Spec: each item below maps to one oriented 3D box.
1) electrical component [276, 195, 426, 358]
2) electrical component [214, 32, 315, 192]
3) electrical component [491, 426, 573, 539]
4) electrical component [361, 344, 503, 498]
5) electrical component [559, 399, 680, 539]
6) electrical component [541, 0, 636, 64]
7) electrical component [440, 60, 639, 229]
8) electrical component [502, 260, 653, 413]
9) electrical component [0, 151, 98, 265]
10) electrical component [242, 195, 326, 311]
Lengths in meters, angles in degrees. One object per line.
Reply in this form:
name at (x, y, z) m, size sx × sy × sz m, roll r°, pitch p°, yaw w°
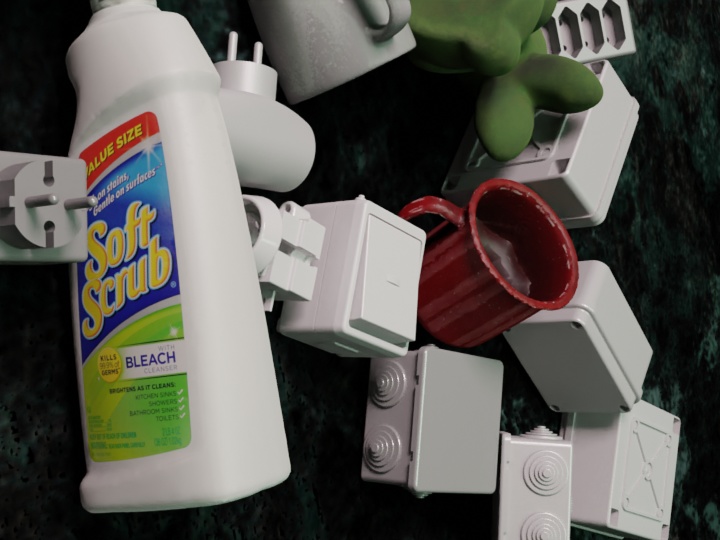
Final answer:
electrical component at (0.000, 0.000, 0.640) m, size 0.062 × 0.061 × 0.096 m, roll 25°, pitch 69°, yaw -46°
electrical component at (-0.065, -0.088, 0.583) m, size 0.077 × 0.044 × 0.079 m, roll 12°, pitch 79°, yaw -48°
electrical component at (0.119, 0.158, 0.747) m, size 0.099 × 0.048 × 0.099 m, roll 61°, pitch 32°, yaw -81°
electrical component at (0.047, 0.098, 0.698) m, size 0.100 × 0.048 × 0.099 m, roll 15°, pitch 77°, yaw -48°
electrical component at (0.210, 0.160, 0.878) m, size 0.109 × 0.056 × 0.108 m, roll 25°, pitch 70°, yaw -45°
electrical component at (0.151, -0.175, 0.814) m, size 0.083 × 0.076 × 0.047 m, roll -13°, pitch 96°, yaw -14°
electrical component at (0.127, -0.083, 0.756) m, size 0.056 × 0.109 × 0.108 m, roll 46°, pitch 55°, yaw -34°
electrical component at (0.164, 0.053, 0.814) m, size 0.113 × 0.078 × 0.057 m, roll 55°, pitch 48°, yaw -32°
electrical component at (-0.144, -0.027, 0.463) m, size 0.066 × 0.077 × 0.047 m, roll 0°, pitch 88°, yaw -49°
electrical component at (-0.053, -0.012, 0.593) m, size 0.055 × 0.048 × 0.066 m, roll 31°, pitch 65°, yaw -52°
